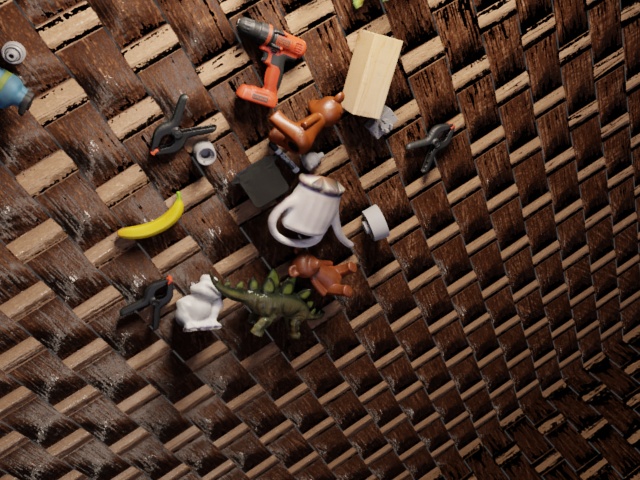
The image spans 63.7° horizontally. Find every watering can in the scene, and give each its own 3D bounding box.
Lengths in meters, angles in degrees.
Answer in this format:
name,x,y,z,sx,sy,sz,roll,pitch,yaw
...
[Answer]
name,x,y,z,sx,sy,sz,roll,pitch,yaw
watering can,0.005,-0.076,1.505,0.347,0.105,0.221,8,114,-42

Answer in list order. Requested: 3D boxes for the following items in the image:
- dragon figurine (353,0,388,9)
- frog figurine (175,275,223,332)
name,x,y,z,sx,sy,sz,roll,pitch,yaw
dragon figurine,0.141,-0.710,1.218,0.411,0.124,0.239,-36,117,-4
frog figurine,-0.350,0.182,1.498,0.137,0.122,0.161,0,81,-15
